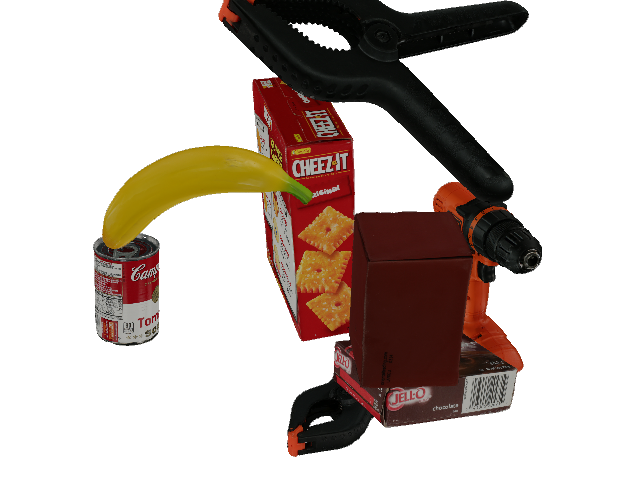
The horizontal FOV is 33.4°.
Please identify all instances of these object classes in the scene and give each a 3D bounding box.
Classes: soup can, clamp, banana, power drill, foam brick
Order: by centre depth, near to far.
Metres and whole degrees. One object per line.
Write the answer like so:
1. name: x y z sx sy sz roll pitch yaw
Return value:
1. foam brick: 0.044 0.030 0.543 0.053 0.078 0.051 0 30 -5
2. clamp: 0.038 -0.110 0.675 0.209 0.164 0.036 12 -34 -13
3. banana: -0.106 -0.036 0.833 0.198 0.069 0.037 -11 25 29
4. clamp: 0.022 0.161 1.101 0.171 0.039 0.120 -21 33 -33
5. power drill: 0.176 0.047 1.116 0.057 0.188 0.184 -10 25 -15
6. soup can: -0.203 0.051 1.121 0.068 0.102 0.068 3 23 -1

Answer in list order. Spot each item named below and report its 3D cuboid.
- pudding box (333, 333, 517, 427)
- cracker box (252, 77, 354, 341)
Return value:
1. pudding box: 0.078 0.102 0.814 0.113 0.039 0.090 -2 17 -25
2. cracker box: -0.012 -0.036 1.052 0.072 0.214 0.164 -9 32 -11
